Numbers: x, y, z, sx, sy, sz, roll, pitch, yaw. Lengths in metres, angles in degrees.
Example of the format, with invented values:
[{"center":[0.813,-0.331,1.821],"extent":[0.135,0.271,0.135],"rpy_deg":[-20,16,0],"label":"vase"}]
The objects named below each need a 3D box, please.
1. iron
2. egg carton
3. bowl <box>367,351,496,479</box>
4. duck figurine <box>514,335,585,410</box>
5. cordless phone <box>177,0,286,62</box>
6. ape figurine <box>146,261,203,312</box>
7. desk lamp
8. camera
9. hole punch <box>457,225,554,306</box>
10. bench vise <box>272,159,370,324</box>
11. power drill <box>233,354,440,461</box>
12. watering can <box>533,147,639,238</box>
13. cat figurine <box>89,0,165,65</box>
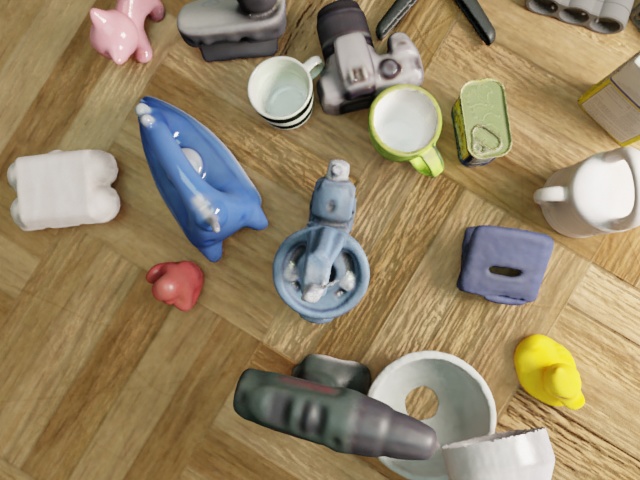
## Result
[{"center":[-0.181,-0.101,0.749],"extent":[0.118,0.141,0.258],"rpy_deg":[-35,87,1],"label":"iron"},{"center":[-0.351,-0.070,0.790],"extent":[0.150,0.069,0.107],"rpy_deg":[-7,87,2],"label":"egg carton"},{"center":[0.140,0.225,0.755],"extent":[0.167,0.075,0.167],"rpy_deg":[0,87,2],"label":"bowl"},{"center":[0.304,0.175,0.745],"extent":[0.077,0.086,0.104],"rpy_deg":[-33,86,1],"label":"duck figurine"},{"center":[-0.120,-0.306,0.733],"extent":[0.147,0.185,0.094],"rpy_deg":[-10,87,2],"label":"cordless phone"},{"center":[-0.198,0.062,0.767],"extent":[0.076,0.092,0.078],"rpy_deg":[-28,86,1],"label":"ape figurine"},{"center":[0.214,0.307,0.679],"extent":[0.118,0.213,0.203],"rpy_deg":[-12,87,2],"label":"desk lamp"},{"center":[0.056,-0.253,0.766],"extent":[0.143,0.101,0.137],"rpy_deg":[-14,87,2],"label":"camera"},{"center":[0.241,0.034,0.751],"extent":[0.108,0.091,0.101],"rpy_deg":[9,88,3],"label":"hole punch"},{"center":[-0.005,0.004,0.698],"extent":[0.121,0.220,0.207],"rpy_deg":[-9,87,2],"label":"bench vise"},{"center":[0.018,0.197,0.694],"extent":[0.229,0.208,0.076],"rpy_deg":[10,88,3],"label":"power drill"},{"center":[0.358,-0.060,0.699],"extent":[0.173,0.194,0.101],"rpy_deg":[-24,86,1],"label":"watering can"},{"center":[-0.269,-0.293,0.773],"extent":[0.067,0.118,0.128],"rpy_deg":[12,88,3],"label":"cat figurine"}]
